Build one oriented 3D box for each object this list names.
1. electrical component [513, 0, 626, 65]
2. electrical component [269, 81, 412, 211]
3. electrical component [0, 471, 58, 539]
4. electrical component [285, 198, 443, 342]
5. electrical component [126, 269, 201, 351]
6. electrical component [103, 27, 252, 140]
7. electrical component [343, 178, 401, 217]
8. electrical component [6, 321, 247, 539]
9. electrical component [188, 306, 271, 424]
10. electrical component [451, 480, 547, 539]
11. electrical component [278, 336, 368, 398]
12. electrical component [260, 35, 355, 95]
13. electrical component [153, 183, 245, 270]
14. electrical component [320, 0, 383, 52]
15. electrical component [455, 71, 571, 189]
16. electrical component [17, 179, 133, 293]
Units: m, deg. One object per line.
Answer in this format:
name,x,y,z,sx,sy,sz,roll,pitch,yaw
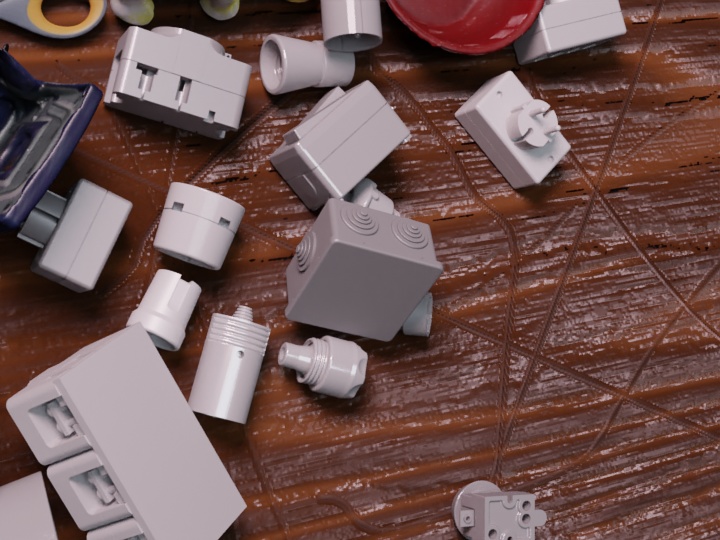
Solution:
electrical component,0.168,-0.221,0.900,0.083,0.047,0.075,-18,94,-24
electrical component,-0.013,-0.099,0.804,0.096,0.062,0.061,-44,104,-20
electrical component,-0.217,0.187,0.673,0.060,0.108,0.108,-14,92,-18
electrical component,0.000,0.000,0.787,0.100,0.099,0.048,14,43,-23
electrical component,-0.136,0.028,0.754,0.040,0.040,0.046,30,69,-20
electrical component,-0.128,-0.135,0.761,0.089,0.050,0.055,15,81,-22
electrical component,0.011,-0.037,0.822,0.062,0.048,0.048,35,74,-26
electrical component,-0.154,0.125,0.712,0.150,0.062,0.089,62,31,-9
electrical component,-0.092,0.065,0.769,0.043,0.043,0.081,19,79,-22
electrical component,0.103,0.191,0.841,0.066,0.055,0.048,2,86,-24
electrical component,-0.029,0.069,0.797,0.062,0.043,0.043,16,80,-21
electrical component,-0.037,-0.155,0.809,0.065,0.044,0.044,-7,90,-29
electrical component,-0.115,-0.030,0.759,0.055,0.055,0.047,21,82,-21
electrical component,-0.008,-0.205,0.785,0.043,0.043,0.081,-1,83,-24
electrical component,0.133,-0.114,0.862,0.047,0.076,0.083,-47,105,-19
electrical component,-0.205,-0.030,0.722,0.077,0.047,0.065,28,76,-20
